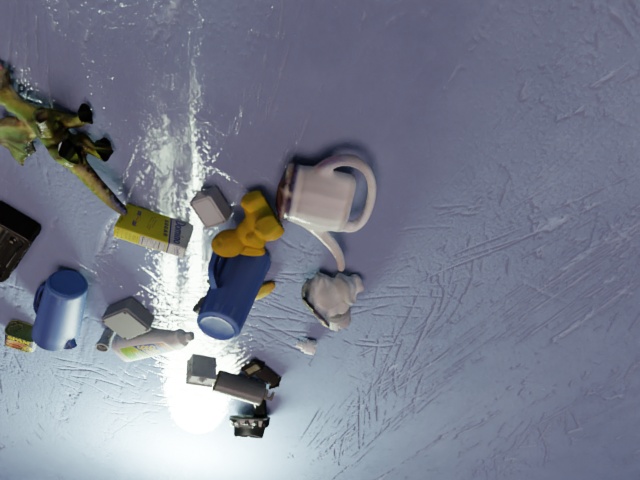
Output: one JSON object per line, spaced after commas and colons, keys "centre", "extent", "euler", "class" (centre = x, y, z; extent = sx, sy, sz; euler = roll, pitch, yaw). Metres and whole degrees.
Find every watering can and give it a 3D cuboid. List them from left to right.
{"centre": [0.004, -0.061, 1.207], "extent": [0.224, 0.106, 0.339], "euler": [12, 130, -4], "class": "watering can"}

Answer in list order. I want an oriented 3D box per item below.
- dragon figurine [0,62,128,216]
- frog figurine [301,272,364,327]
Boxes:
{"centre": [-0.613, -0.213, 1.160], "extent": [0.243, 0.125, 0.401], "euler": [5, 132, 24], "class": "dragon figurine"}
{"centre": [0.033, 0.139, 1.397], "extent": [0.161, 0.122, 0.137], "euler": [-42, 94, -12], "class": "frog figurine"}
